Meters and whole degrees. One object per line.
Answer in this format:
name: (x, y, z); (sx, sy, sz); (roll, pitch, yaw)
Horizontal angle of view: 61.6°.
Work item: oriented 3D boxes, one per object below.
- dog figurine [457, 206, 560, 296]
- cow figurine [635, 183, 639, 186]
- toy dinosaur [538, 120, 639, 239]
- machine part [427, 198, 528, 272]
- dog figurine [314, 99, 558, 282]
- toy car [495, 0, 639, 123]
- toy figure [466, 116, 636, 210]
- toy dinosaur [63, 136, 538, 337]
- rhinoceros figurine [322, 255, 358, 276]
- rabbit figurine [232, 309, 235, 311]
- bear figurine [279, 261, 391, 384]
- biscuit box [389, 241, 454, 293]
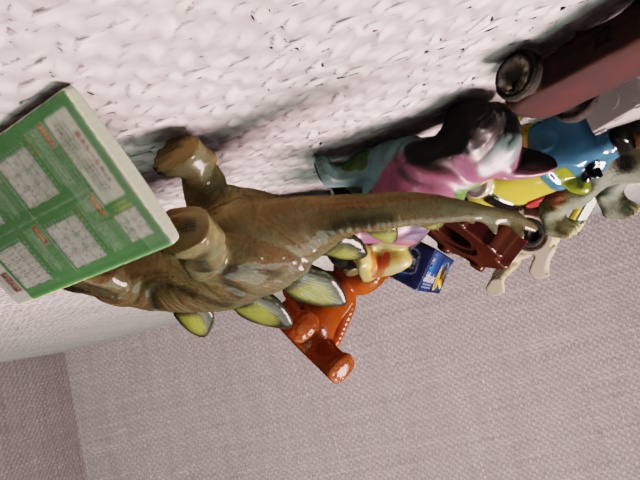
dog figurine: (0.325, -0.014, 0.873); (0.172, 0.121, 0.190); (-29, -178, 36)
cow figurine: (0.486, -0.132, 0.730); (0.068, 0.098, 0.167); (-6, 171, -13)
toy dinosaur: (0.349, -0.101, 0.576); (0.405, 0.192, 0.131); (0, -162, 39)
machine part: (0.187, -0.024, 0.729); (0.056, 0.179, 0.179); (-54, 174, -6)
dog figurine: (0.118, -0.054, 0.552); (0.219, 0.108, 0.191); (-19, 147, 7)
toy car: (0.218, -0.140, 0.372); (0.089, 0.053, 0.202); (10, 161, -29)
toy figure: (0.233, -0.081, 0.569); (0.180, 0.089, 0.082); (-19, -146, 41)
toy dinosaur: (-0.072, 0.006, 0.459); (0.472, 0.105, 0.198); (-9, 151, 26)
rhinoceros figurine: (0.026, -0.014, 0.705); (0.190, 0.112, 0.073); (-9, 139, -26)
rabbit figurine: (-0.202, 0.068, 0.991); (0.170, 0.121, 0.159); (10, 169, -23)
bear figurine: (0.036, 0.076, 0.737); (0.196, 0.120, 0.132); (-40, -158, -11)
biscuit box: (0.143, 0.037, 0.769); (0.059, 0.062, 0.202); (26, -177, 22)
